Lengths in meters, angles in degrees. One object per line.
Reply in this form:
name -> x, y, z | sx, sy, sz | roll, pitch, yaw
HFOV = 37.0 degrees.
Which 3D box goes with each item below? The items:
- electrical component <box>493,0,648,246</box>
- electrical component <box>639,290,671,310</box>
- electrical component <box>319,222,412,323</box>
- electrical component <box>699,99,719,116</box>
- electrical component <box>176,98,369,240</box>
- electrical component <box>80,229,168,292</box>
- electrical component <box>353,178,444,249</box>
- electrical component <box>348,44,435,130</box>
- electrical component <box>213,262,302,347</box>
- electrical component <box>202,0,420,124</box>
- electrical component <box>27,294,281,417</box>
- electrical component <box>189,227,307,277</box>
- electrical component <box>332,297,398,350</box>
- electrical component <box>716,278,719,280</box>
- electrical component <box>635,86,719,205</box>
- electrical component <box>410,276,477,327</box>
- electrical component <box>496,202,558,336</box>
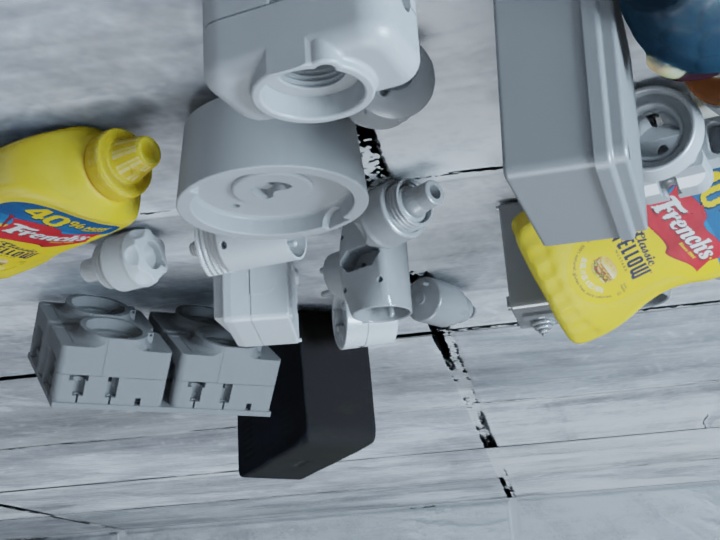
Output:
electrical component -> 0.104, -0.079, 0.527 | 0.056, 0.108, 0.109 | -7, 161, 18
electrical component -> 0.216, -0.002, 0.855 | 0.058, 0.057, 0.078 | 2, 160, -16
electrical component -> 0.000, 0.000, 0.787 | 0.079, 0.077, 0.043 | -19, 157, 38
electrical component -> 0.219, -0.096, 0.603 | 0.065, 0.044, 0.044 | 20, 150, -41
electrical component -> -0.051, -0.064, 0.613 | 0.108, 0.060, 0.108 | -3, 161, -1
electrical component -> -0.177, -0.005, 0.791 | 0.062, 0.043, 0.043 | -12, 160, 25
electrical component -> 0.029, -0.041, 0.724 | 0.043, 0.043, 0.062 | 13, 153, -40
electrical component -> 0.009, -0.094, 0.566 | 0.048, 0.048, 0.062 | 2, 168, -15
electrical component -> -0.081, 0.024, 0.865 | 0.061, 0.061, 0.096 | -4, 161, 1
electrical component -> -0.023, -0.106, 0.496 | 0.095, 0.059, 0.054 | -11, 160, 21
electrical component -> -0.173, 0.071, 0.912 | 0.186, 0.060, 0.105 | 7, -165, -29
electrical component -> -0.083, -0.022, 0.760 | 0.081, 0.043, 0.043 | -10, 160, 19
electrical component -> 0.004, 0.041, 0.948 | 0.047, 0.055, 0.055 | -2, 162, -15
electrical component -> 0.290, -0.026, 0.799 | 0.078, 0.058, 0.057 | -2, 164, -6
electrical component -> 0.176, -0.074, 0.634 | 0.078, 0.058, 0.057 | -12, 162, 24
electrical component -> 0.075, 0.031, 0.950 | 0.040, 0.040, 0.078 | -19, 156, 39
electrical component -> 0.138, 0.001, 0.785 | 0.061, 0.096, 0.061 | -9, 161, 13
